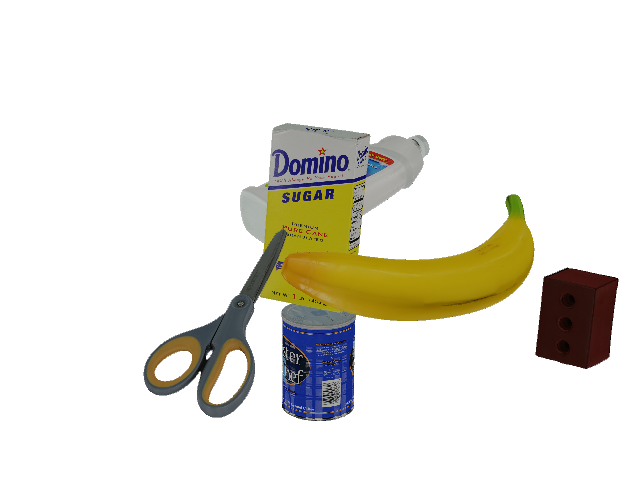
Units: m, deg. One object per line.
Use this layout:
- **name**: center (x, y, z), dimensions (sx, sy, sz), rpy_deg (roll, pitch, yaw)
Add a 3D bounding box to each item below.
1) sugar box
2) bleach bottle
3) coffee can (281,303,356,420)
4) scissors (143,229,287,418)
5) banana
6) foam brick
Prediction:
- **sugar box**: center (-0.007, -0.023, 1.064), dimensions (0.093, 0.176, 0.048), rpy_deg (9, 16, 20)
- **bleach bottle**: center (0.030, -0.070, 1.290), dimensions (0.250, 0.068, 0.103), rpy_deg (-30, 44, -31)
- **coffee can**: center (-0.003, 0.164, 1.478), dimensions (0.103, 0.140, 0.103), rpy_deg (0, 17, 0)
- **scissors**: center (-0.084, 0.061, 0.866), dimensions (0.096, 0.016, 0.201), rpy_deg (-2, 42, 7)
- **banana**: center (0.070, 0.019, 0.668), dimensions (0.197, 0.037, 0.070), rpy_deg (-13, 48, -34)
- **foam brick**: center (0.232, 0.070, 0.967), dimensions (0.053, 0.078, 0.051), rpy_deg (13, 18, 36)
